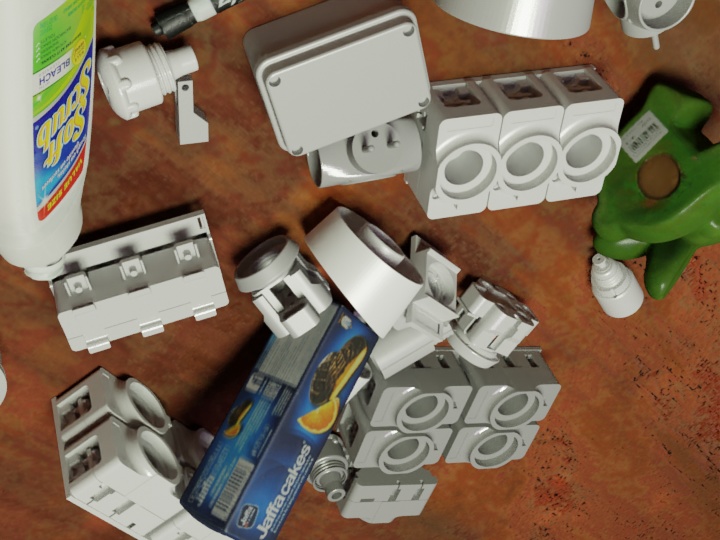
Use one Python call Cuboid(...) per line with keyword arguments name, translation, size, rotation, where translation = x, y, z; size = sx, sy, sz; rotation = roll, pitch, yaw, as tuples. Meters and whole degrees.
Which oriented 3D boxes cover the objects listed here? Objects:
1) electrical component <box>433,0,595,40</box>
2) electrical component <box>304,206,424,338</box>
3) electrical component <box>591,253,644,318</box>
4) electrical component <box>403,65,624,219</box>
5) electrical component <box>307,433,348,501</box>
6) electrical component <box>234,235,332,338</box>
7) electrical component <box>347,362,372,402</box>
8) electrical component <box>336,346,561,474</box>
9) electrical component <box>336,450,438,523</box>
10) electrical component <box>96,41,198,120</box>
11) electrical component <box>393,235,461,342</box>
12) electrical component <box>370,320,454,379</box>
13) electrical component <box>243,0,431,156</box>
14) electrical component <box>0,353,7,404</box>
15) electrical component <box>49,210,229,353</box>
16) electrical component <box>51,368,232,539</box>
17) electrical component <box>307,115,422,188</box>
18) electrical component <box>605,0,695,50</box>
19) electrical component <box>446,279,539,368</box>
Cuboid(name="electrical component", translation=(0.105, -0.199, 0.701), size=(0.108, 0.108, 0.060), rotation=(-3, 124, -21))
Cuboid(name="electrical component", translation=(0.000, 0.000, 0.836), size=(0.064, 0.099, 0.099), rotation=(-48, 131, 12))
Cuboid(name="electrical component", translation=(0.231, 0.011, 0.986), size=(0.040, 0.040, 0.078), rotation=(-34, 134, 7))
Cuboid(name="electrical component", translation=(0.118, -0.097, 0.825), size=(0.150, 0.061, 0.089), rotation=(-9, 132, -16))
Cuboid(name="electrical component", translation=(-0.031, 0.188, 1.012), size=(0.048, 0.062, 0.048), rotation=(-12, 133, -13))
Cuboid(name="electrical component", translation=(-0.061, 0.010, 0.838), size=(0.058, 0.078, 0.057), rotation=(-34, 113, 7))
Cuboid(name="electrical component", translation=(-0.032, 0.107, 0.954), size=(0.043, 0.043, 0.081), rotation=(26, 115, -38))
Cuboid(name="electrical component", translation=(0.085, 0.131, 1.014), size=(0.186, 0.060, 0.105), rotation=(2, 128, -25))
Cuboid(name="electrical component", translation=(0.021, 0.213, 1.065), size=(0.089, 0.050, 0.055), rotation=(4, 127, -27))
Cuboid(name="electrical component", translation=(-0.137, -0.128, 0.699), size=(0.062, 0.048, 0.048), rotation=(-22, 135, -13))
Cuboid(name="electrical component", translation=(0.045, 0.019, 0.889), size=(0.064, 0.081, 0.042), rotation=(-21, 141, 37))
Cuboid(name="electrical component", translation=(0.045, 0.056, 0.932), size=(0.081, 0.043, 0.043), rotation=(-30, 135, -5))
Cuboid(name="electrical component", translation=(-0.014, -0.136, 0.736), size=(0.113, 0.057, 0.078), rotation=(-22, 135, -5))
Cuboid(name="electrical component", translation=(-0.306, 0.076, 0.800), size=(0.080, 0.051, 0.080), rotation=(-12, 133, -13))
Cuboid(name="electrical component", translation=(-0.164, 0.011, 0.797), size=(0.121, 0.063, 0.078), rotation=(-17, 134, -9))
Cuboid(name="electrical component", translation=(-0.168, 0.172, 0.908), size=(0.060, 0.105, 0.186), rotation=(-35, 134, 8))
Cuboid(name="electrical component", translation=(0.007, -0.087, 0.778), size=(0.077, 0.079, 0.044), rotation=(-11, 96, -14))
Cuboid(name="electrical component", translation=(0.201, -0.192, 0.766), size=(0.044, 0.077, 0.079), rotation=(-27, 135, 0))
Cuboid(name="electrical component", translation=(0.112, 0.049, 0.956), size=(0.078, 0.058, 0.057), rotation=(22, 115, -37))
